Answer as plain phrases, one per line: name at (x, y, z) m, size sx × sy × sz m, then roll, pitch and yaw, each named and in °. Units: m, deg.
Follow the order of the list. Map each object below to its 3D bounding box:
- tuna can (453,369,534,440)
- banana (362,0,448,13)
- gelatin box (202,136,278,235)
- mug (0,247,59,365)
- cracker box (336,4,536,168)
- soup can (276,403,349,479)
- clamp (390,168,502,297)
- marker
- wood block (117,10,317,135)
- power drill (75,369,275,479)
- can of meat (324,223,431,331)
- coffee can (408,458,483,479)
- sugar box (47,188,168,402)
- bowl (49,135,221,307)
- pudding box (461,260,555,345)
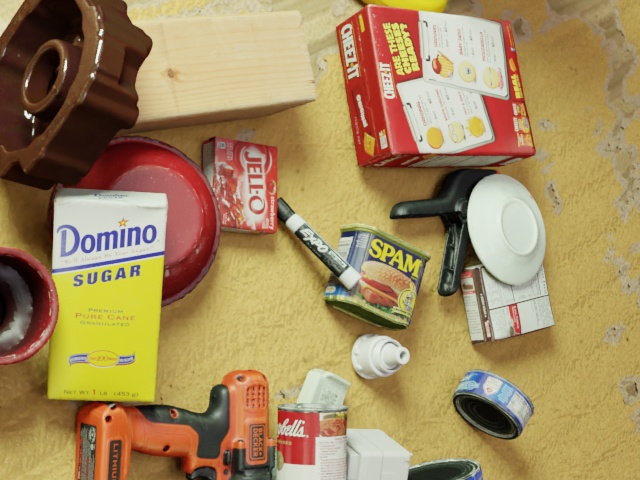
tuna can at (0.190, 0.182, 1.176) m, size 0.086 × 0.086 × 0.033 m, roll 48°, pitch 62°, yaw -21°
banana at (0.071, -0.283, 1.182) m, size 0.197 × 0.037 × 0.069 m, roll 16°, pitch 60°, yaw -34°
gelatin box at (-0.078, -0.053, 1.047) m, size 0.073 × 0.030 × 0.089 m, roll 6°, pitch 81°, yaw -35°
mug at (-0.273, 0.066, 0.860) m, size 0.093 × 0.082 × 0.117 m, roll 27°, pitch 69°, yaw -31°
cracker box at (0.129, -0.164, 1.180) m, size 0.213 × 0.072 × 0.164 m, roll -3°, pitch 80°, yaw -35°
soup can at (-0.007, 0.207, 1.007) m, size 0.068 × 0.069 × 0.102 m, roll 4°, pitch 85°, yaw -35°
clamp at (0.147, -0.034, 1.202) m, size 0.120 × 0.039 × 0.171 m, roll 52°, pitch 52°, yaw -24°
marker at (-0.007, 0.001, 1.070) m, size 0.121 × 0.020 × 0.020 m, roll 45°, pitch 58°, yaw 7°
wood block at (-0.116, -0.156, 0.996) m, size 0.205 × 0.090 × 0.091 m, roll -12°, pitch 92°, yaw -36°
power drill at (-0.126, 0.211, 0.965) m, size 0.187 × 0.057 × 0.184 m, roll 4°, pitch 83°, yaw -37°
can of meat at (0.059, 0.040, 1.118) m, size 0.102 × 0.058 × 0.084 m, roll 25°, pitch 73°, yaw -30°
coffee can at (0.130, 0.309, 1.106) m, size 0.102 × 0.103 × 0.140 m, roll -13°, pitch 91°, yaw -36°
sugar box at (-0.179, 0.047, 0.898) m, size 0.093 × 0.048 × 0.176 m, roll 2°, pitch 108°, yaw -10°
bowl at (-0.156, -0.018, 0.954) m, size 0.161 × 0.055 × 0.162 m, roll 2°, pitch 84°, yaw -24°
pudding box at (0.218, 0.067, 1.240) m, size 0.113 × 0.039 × 0.090 m, roll -9°, pitch 87°, yaw -39°
